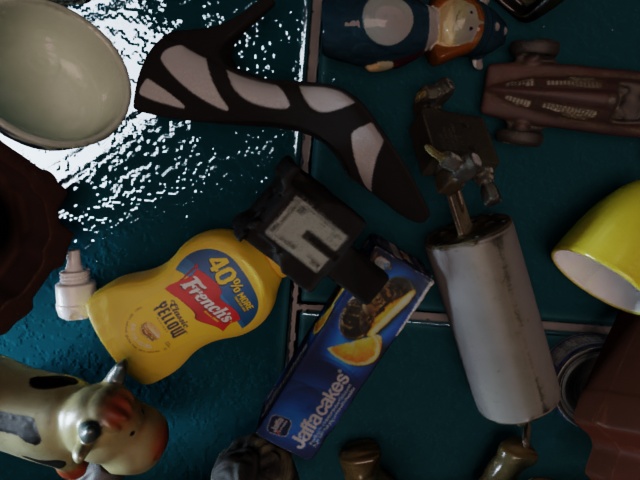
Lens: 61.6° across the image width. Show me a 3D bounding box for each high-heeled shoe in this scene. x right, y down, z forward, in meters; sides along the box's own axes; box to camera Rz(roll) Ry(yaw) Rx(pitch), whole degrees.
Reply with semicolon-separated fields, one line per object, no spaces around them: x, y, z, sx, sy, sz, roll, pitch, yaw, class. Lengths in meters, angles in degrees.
-0.033;-0.076;0.438;0.145;0.086;0.248;-39;96;11;high-heeled shoe

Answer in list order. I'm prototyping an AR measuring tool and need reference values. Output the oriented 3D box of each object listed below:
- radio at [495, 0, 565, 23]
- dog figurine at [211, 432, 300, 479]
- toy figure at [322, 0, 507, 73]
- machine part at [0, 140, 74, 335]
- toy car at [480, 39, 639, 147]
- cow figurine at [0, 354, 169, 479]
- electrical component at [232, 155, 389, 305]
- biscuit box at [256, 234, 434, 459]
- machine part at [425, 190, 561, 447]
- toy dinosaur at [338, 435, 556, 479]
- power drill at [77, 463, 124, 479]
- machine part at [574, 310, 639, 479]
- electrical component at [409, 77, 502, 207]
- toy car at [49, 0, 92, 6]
0.107;-0.262;0.370;0.229;0.131;0.073;36;97;-8;radio
-0.119;0.262;0.511;0.190;0.173;0.121;-50;125;-27;dog figurine
0.078;-0.167;0.429;0.155;0.058;0.064;-1;125;-2;toy figure
-0.286;-0.005;0.408;0.056;0.179;0.179;13;105;38;machine part
0.238;-0.114;0.444;0.202;0.053;0.089;7;105;-3;toy car
-0.221;0.144;0.450;0.195;0.085;0.127;14;139;3;cow figurine
-0.001;-0.001;0.419;0.119;0.048;0.075;35;98;-21;electrical component
0.019;0.096;0.481;0.059;0.063;0.202;30;100;-5;biscuit box
0.151;0.067;0.469;0.079;0.079;0.243;-20;102;4;machine part
0.072;0.300;0.506;0.472;0.105;0.198;-4;106;5;toy dinosaur
-0.318;0.259;0.512;0.207;0.086;0.232;25;103;-13;power drill
0.331;0.150;0.443;0.201;0.087;0.201;38;72;-6;machine part
0.107;-0.080;0.431;0.078;0.045;0.102;7;57;-14;electrical component
-0.149;-0.230;0.413;0.202;0.056;0.073;-7;102;1;toy car
